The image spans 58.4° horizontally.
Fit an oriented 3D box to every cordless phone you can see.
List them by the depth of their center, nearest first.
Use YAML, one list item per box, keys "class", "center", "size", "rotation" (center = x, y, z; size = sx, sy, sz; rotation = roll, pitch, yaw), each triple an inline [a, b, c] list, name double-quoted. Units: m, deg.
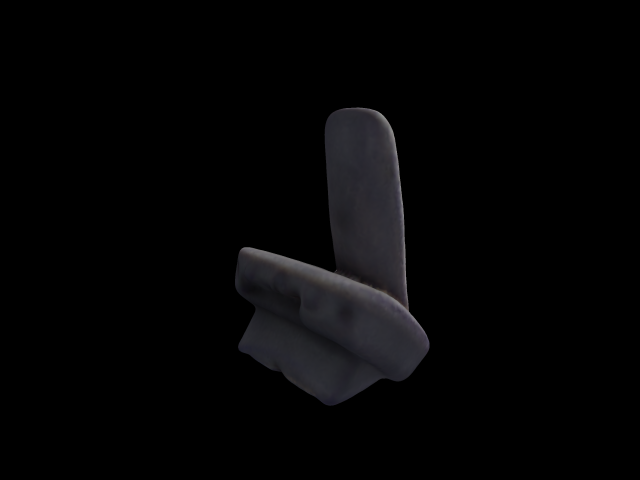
- class: "cordless phone"
  center: [0.004, 0.001, 0.400]
  size: [0.147, 0.185, 0.094]
  rotation: [14, 20, 42]
